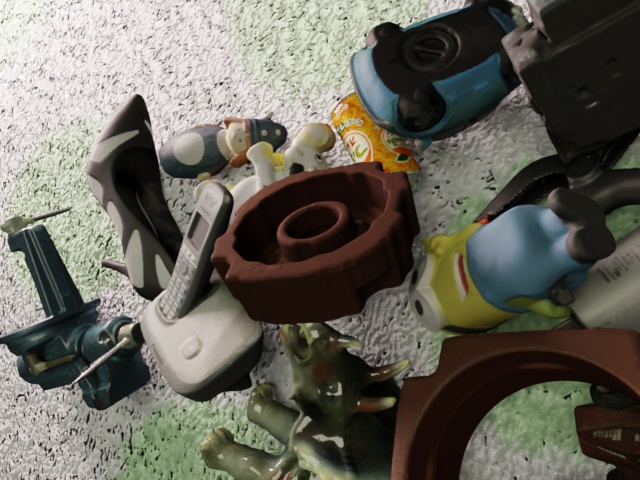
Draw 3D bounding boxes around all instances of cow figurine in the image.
[{"bbox_3d":[-0.045,-0.050,0.570,0.167,0.068,0.098,-30,75,21],"label":"cow figurine"}]

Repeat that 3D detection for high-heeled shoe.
[{"bbox_3d":[-0.196,-0.053,0.636,0.145,0.086,0.248,6,89,26],"label":"high-heeled shoe"}]

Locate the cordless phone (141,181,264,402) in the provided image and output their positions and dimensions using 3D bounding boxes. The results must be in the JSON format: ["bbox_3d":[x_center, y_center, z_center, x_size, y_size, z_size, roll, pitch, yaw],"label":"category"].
[{"bbox_3d":[-0.101,0.046,0.527,0.147,0.088,0.184,39,116,47],"label":"cordless phone"}]

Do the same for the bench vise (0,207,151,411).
[{"bbox_3d":[-0.299,0.080,0.622,0.224,0.129,0.240,-18,95,43],"label":"bench vise"}]

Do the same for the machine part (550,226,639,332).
[{"bbox_3d":[0.269,0.017,0.403,0.243,0.079,0.079,-36,68,15],"label":"machine part"}]

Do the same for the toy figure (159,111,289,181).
[{"bbox_3d":[-0.112,-0.107,0.620,0.155,0.058,0.064,-10,115,22],"label":"toy figure"}]

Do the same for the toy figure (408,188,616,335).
[{"bbox_3d":[0.142,0.028,0.419,0.180,0.089,0.082,-40,25,52],"label":"toy figure"}]

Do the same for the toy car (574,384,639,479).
[{"bbox_3d":[0.282,0.141,0.364,0.202,0.053,0.089,-8,97,35],"label":"toy car"}]

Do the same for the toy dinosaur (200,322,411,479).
[{"bbox_3d":[-0.013,0.262,0.477,0.192,0.131,0.404,6,89,27],"label":"toy dinosaur"}]

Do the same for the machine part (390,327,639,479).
[{"bbox_3d":[0.151,0.165,0.350,0.201,0.087,0.201,-12,59,38],"label":"machine part"}]

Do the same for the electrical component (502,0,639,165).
[{"bbox_3d":[0.204,-0.136,0.392,0.115,0.134,0.058,-30,37,23],"label":"electrical component"}]

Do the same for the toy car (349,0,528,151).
[{"bbox_3d":[0.113,-0.145,0.492,0.162,0.102,0.109,-23,64,4],"label":"toy car"}]

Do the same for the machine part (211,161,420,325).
[{"bbox_3d":[-0.001,-0.001,0.454,0.179,0.056,0.179,-16,30,10],"label":"machine part"}]
